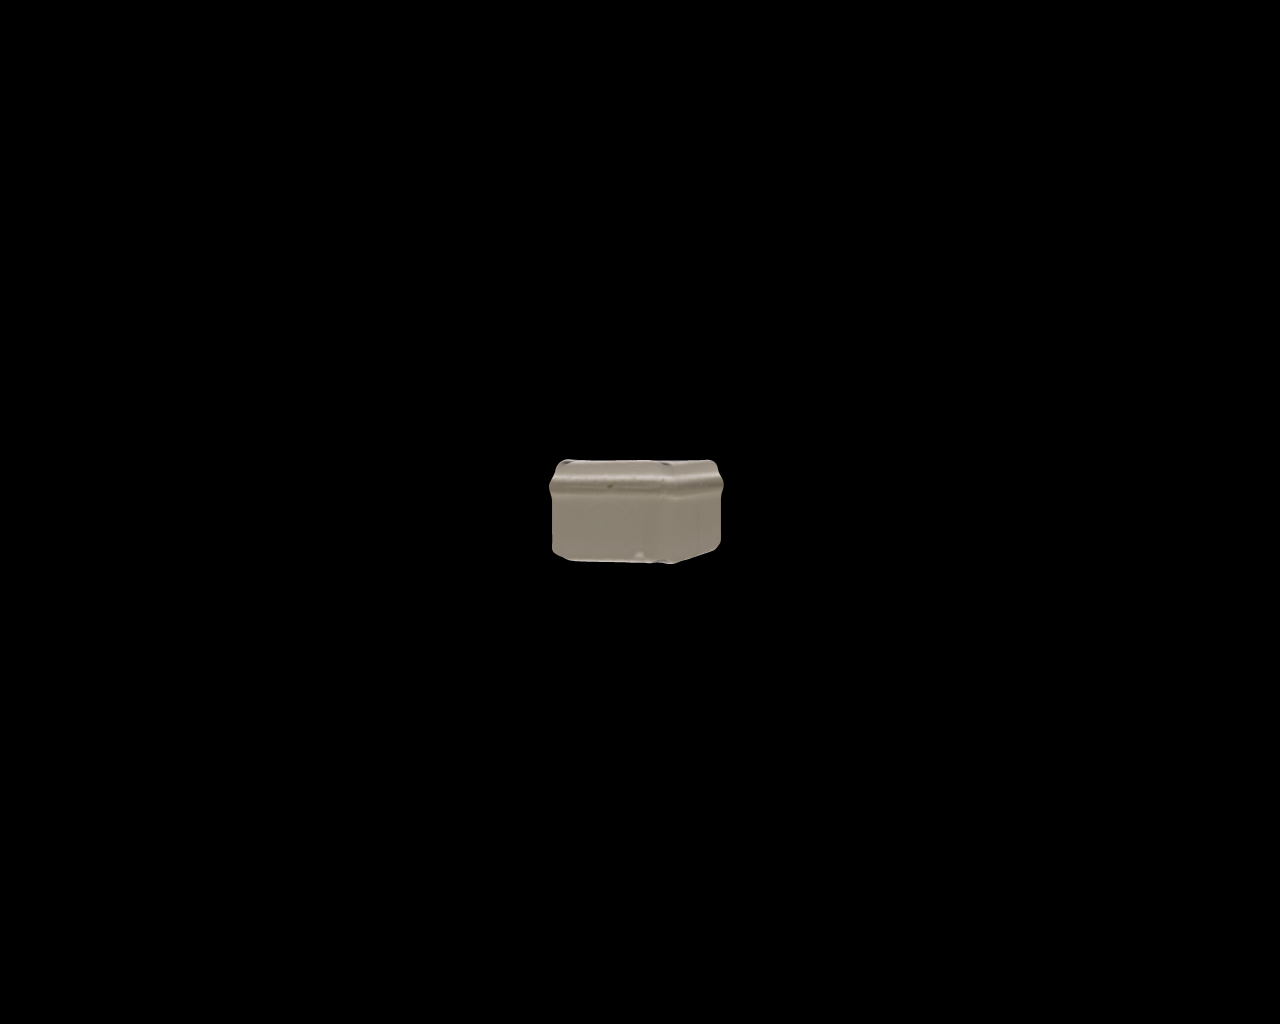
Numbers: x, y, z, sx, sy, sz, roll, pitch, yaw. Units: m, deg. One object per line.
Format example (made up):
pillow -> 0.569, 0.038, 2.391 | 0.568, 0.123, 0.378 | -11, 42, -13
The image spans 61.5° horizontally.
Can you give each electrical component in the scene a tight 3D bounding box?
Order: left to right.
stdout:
electrical component -> 0.001, -0.003, 0.650 | 0.078, 0.057, 0.113 | 1, 3, 20
